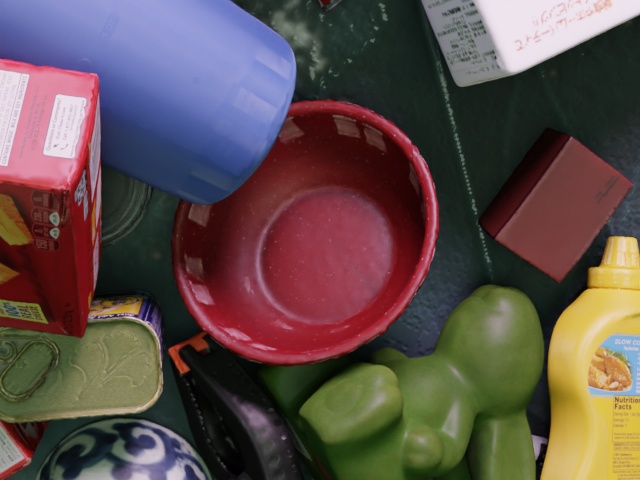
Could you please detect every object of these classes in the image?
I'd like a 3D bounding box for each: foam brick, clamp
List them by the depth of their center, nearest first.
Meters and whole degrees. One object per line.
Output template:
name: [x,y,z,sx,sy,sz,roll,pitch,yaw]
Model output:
foam brick: [0.145,-0.022,0.662,0.053,0.051,0.078,35,96,-11]
clamp: [-0.036,0.158,0.664,0.036,0.165,0.210,-26,80,-32]

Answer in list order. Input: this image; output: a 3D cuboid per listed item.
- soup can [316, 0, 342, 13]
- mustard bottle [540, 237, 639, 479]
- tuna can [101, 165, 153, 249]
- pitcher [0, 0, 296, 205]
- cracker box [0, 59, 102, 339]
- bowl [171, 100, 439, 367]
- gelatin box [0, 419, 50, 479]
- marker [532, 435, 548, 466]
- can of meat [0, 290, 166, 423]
soup can: [-0.001,-0.192,0.613,0.068,0.068,0.102,-37,100,3]
mustard bottle: [0.185,0.094,0.671,0.096,0.058,0.191,6,87,-29]
tuna can: [-0.144,-0.038,0.648,0.086,0.034,0.086,-1,100,-4]
pitcher: [-0.129,-0.123,0.548,0.242,0.145,0.149,27,141,-30]
cracker box: [-0.217,-0.023,0.522,0.213,0.164,0.072,8,61,-7]
bowl: [-0.004,0.001,0.633,0.162,0.055,0.162,-6,70,17]
gelatin box: [-0.204,0.095,0.647,0.030,0.073,0.089,-33,101,2]
marker: [0.186,0.150,0.713,0.121,0.020,0.020,15,99,-6]
can of meat: [-0.144,0.066,0.641,0.102,0.084,0.057,-5,101,-4]
